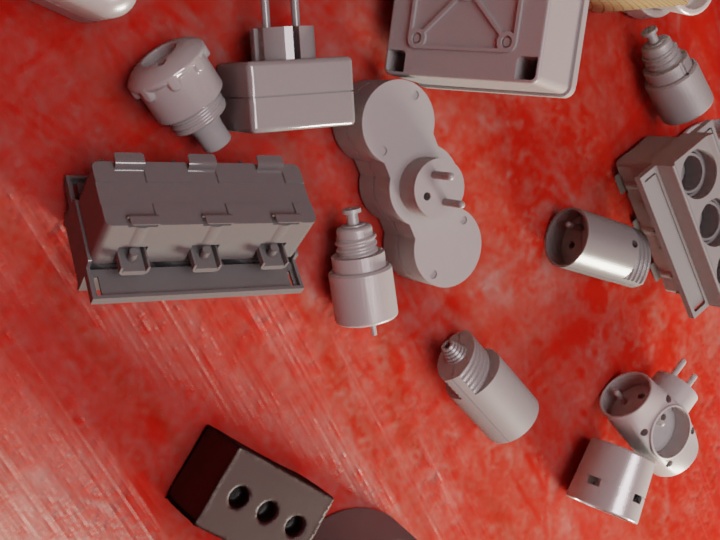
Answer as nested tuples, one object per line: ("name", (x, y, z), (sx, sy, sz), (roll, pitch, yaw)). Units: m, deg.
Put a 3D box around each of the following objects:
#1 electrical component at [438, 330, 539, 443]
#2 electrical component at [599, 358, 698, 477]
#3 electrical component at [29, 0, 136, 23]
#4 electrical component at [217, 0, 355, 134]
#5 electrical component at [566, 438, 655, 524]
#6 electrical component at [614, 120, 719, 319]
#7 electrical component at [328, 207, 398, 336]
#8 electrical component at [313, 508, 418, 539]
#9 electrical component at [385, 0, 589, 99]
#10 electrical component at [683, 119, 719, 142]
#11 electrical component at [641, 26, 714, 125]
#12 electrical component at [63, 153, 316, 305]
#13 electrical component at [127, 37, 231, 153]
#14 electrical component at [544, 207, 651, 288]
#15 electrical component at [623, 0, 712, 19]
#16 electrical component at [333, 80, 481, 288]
("electrical component", (0.081, 0.076, 0.726), (0.043, 0.043, 0.081), (-50, 119, -15))
("electrical component", (0.231, 0.104, 0.820), (0.079, 0.044, 0.077), (-50, 119, -15))
("electrical component", (-0.156, -0.164, 0.536), (0.095, 0.059, 0.053), (20, 87, -32))
("electrical component", (-0.044, -0.120, 0.617), (0.066, 0.047, 0.076), (-9, 102, -28))
("electrical component", (0.187, 0.155, 0.797), (0.055, 0.055, 0.047), (28, 80, -31))
("electrical component", (0.240, -0.038, 0.791), (0.079, 0.063, 0.121), (-37, 115, -21))
("electrical component", (0.000, 0.000, 0.667), (0.040, 0.040, 0.078), (-16, 106, -28))
("electrical component", (0.006, 0.215, 0.694), (0.108, 0.060, 0.108), (-5, 101, -30))
("electrical component", (0.078, -0.163, 0.643), (0.056, 0.109, 0.108), (1, 98, -55))
("electrical component", (0.272, -0.077, 0.818), (0.044, 0.044, 0.065), (-31, 117, -23))
("electrical component", (0.225, -0.141, 0.778), (0.040, 0.040, 0.078), (-45, 117, -17))
("electrical component", (-0.091, -0.026, 0.587), (0.121, 0.063, 0.078), (-2, 59, -31))
("electrical component", (-0.094, -0.094, 0.594), (0.048, 0.048, 0.062), (-44, 124, -18))
("electrical component", (0.177, -0.014, 0.768), (0.081, 0.043, 0.043), (14, 91, -32))
("electrical component", (0.213, -0.199, 0.752), (0.045, 0.055, 0.045), (-6, 101, -30))
("electrical component", (0.039, -0.052, 0.662), (0.052, 0.074, 0.138), (-33, 113, -22))
